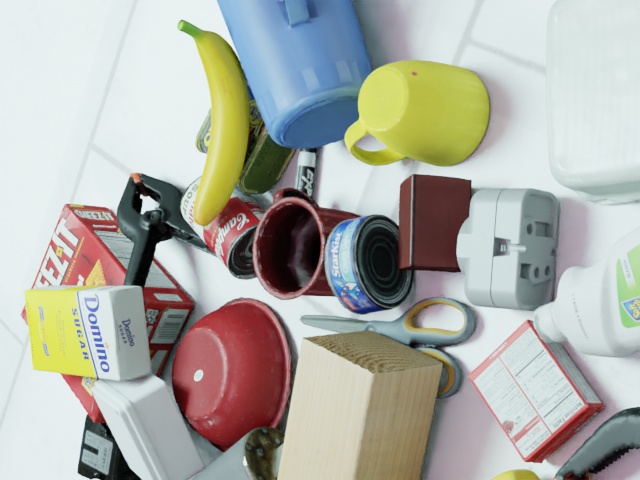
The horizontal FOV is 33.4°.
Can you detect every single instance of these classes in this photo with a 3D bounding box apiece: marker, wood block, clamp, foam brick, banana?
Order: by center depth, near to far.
[{"bbox_3d":[0.257,0.149,0.744,0.210,0.036,0.164,-11,77,44],"label":"clamp"},{"bbox_3d":[0.096,-0.013,0.898,0.053,0.051,0.078,150,122,-82],"label":"foam brick"},{"bbox_3d":[0.027,0.191,0.914,0.091,0.090,0.206,21,105,44],"label":"wood block"},{"bbox_3d":[-0.099,-0.114,1.023,0.037,0.069,0.198,24,121,62],"label":"banana"},{"bbox_3d":[-0.016,-0.054,1.046,0.020,0.020,0.121,7,90,44],"label":"marker"},{"bbox_3d":[-0.165,-0.015,1.158,0.039,0.120,0.171,82,171,-51],"label":"clamp"}]

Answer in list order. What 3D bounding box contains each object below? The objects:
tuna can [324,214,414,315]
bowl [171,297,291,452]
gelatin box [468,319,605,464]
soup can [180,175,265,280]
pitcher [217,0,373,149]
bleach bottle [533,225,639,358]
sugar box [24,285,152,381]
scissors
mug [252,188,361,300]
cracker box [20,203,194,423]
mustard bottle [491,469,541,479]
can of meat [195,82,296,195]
[{"bbox_3d":[0.045,0.021,0.933,0.034,0.085,0.086,-13,77,41],"label":"tuna can"},{"bbox_3d":[-0.101,0.136,1.077,0.162,0.055,0.162,-12,74,46],"label":"bowl"},{"bbox_3d":[0.169,0.119,0.839,0.073,0.030,0.089,-50,54,27],"label":"gelatin box"},{"bbox_3d":[-0.089,-0.016,1.080,0.102,0.068,0.069,46,116,38],"label":"soup can"},{"bbox_3d":[-0.030,-0.217,0.997,0.145,0.148,0.243,-33,66,37],"label":"pitcher"},{"bbox_3d":[0.255,0.015,0.745,0.251,0.067,0.102,-27,66,42],"label":"bleach bottle"},{"bbox_3d":[-0.248,0.095,1.125,0.177,0.048,0.093,-3,95,49],"label":"sugar box"},{"bbox_3d":[0.057,0.100,0.960,0.202,0.016,0.096,-16,74,42],"label":"scissors"},{"bbox_3d":[-0.006,0.001,0.987,0.093,0.081,0.117,-46,57,31],"label":"mug"},{"bbox_3d":[-0.252,0.081,1.224,0.214,0.071,0.164,42,113,39],"label":"cracker box"},{"bbox_3d":[0.112,0.266,0.857,0.192,0.058,0.096,-41,59,34],"label":"mustard bottle"},{"bbox_3d":[-0.069,-0.108,1.080,0.084,0.057,0.102,46,117,34],"label":"can of meat"}]
